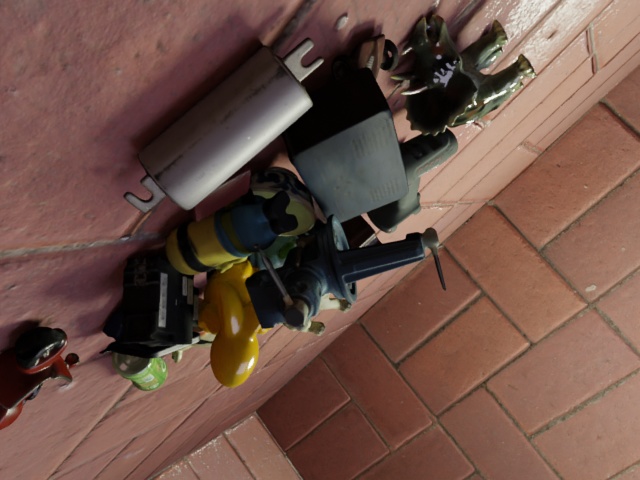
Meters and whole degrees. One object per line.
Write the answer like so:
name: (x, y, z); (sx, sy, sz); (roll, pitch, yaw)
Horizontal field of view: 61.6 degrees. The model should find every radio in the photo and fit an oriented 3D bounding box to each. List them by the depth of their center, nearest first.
radio: (0.038, -0.109, 0.710); (0.131, 0.073, 0.229); (-23, 154, 6)

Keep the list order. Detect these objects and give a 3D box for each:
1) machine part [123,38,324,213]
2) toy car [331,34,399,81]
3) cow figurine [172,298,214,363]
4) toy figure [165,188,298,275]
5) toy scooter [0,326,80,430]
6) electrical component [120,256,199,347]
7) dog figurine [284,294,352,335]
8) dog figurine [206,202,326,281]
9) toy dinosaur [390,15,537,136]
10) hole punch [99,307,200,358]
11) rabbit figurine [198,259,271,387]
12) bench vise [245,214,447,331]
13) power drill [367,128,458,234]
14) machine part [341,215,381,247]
machine part: (-0.094, -0.110, 0.541); (0.243, 0.079, 0.079); (-41, 165, 2)
toy car: (0.042, -0.182, 0.714); (0.089, 0.053, 0.202); (-27, 162, -30)
cow figurine: (-0.211, 0.160, 0.979); (0.195, 0.085, 0.127); (-4, 148, -18)
toy figure: (-0.121, -0.010, 0.697); (0.180, 0.082, 0.089); (-18, 165, 30)
toy scooter: (-0.393, 0.187, 0.712); (0.184, 0.075, 0.135); (-43, 167, -4)
electrical component: (-0.217, 0.089, 0.745); (0.058, 0.115, 0.134); (-3, 165, 13)
dog figurine: (-0.044, 0.105, 1.031); (0.172, 0.121, 0.190); (-42, 152, 5)
dog figurine: (-0.087, 0.025, 0.902); (0.219, 0.108, 0.191); (-43, 161, 30)
toy dinosaur: (0.233, -0.244, 0.883); (0.192, 0.131, 0.404); (-31, 173, 17)
hole punch: (-0.264, 0.125, 0.837); (0.116, 0.092, 0.142); (-4, -172, 32)
rabbit figurine: (-0.113, 0.121, 0.776); (0.122, 0.173, 0.162); (15, 136, -14)
bench vise: (0.033, 0.032, 0.681); (0.241, 0.128, 0.223); (-14, -174, 11)
power drill: (0.132, -0.096, 0.950); (0.232, 0.086, 0.207); (-36, 155, -17)
machine part: (0.055, -0.013, 1.014); (0.056, 0.179, 0.179); (-39, 165, -9)
